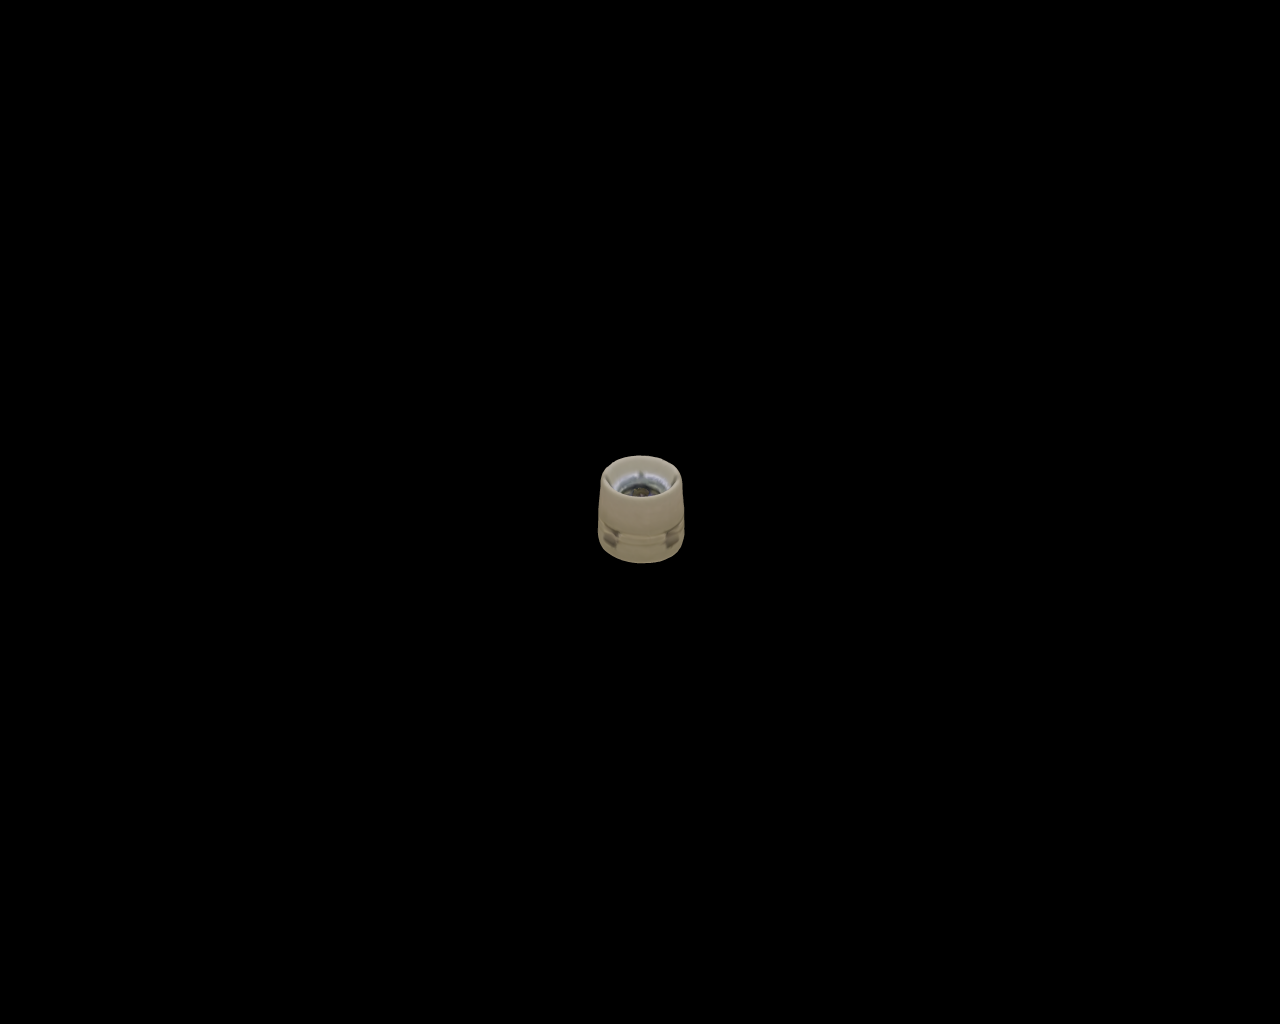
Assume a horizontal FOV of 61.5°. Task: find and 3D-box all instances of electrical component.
[{"bbox_3d":[0.001,-0.003,0.650,0.055,0.047,0.055,0,35,0],"label":"electrical component"}]
